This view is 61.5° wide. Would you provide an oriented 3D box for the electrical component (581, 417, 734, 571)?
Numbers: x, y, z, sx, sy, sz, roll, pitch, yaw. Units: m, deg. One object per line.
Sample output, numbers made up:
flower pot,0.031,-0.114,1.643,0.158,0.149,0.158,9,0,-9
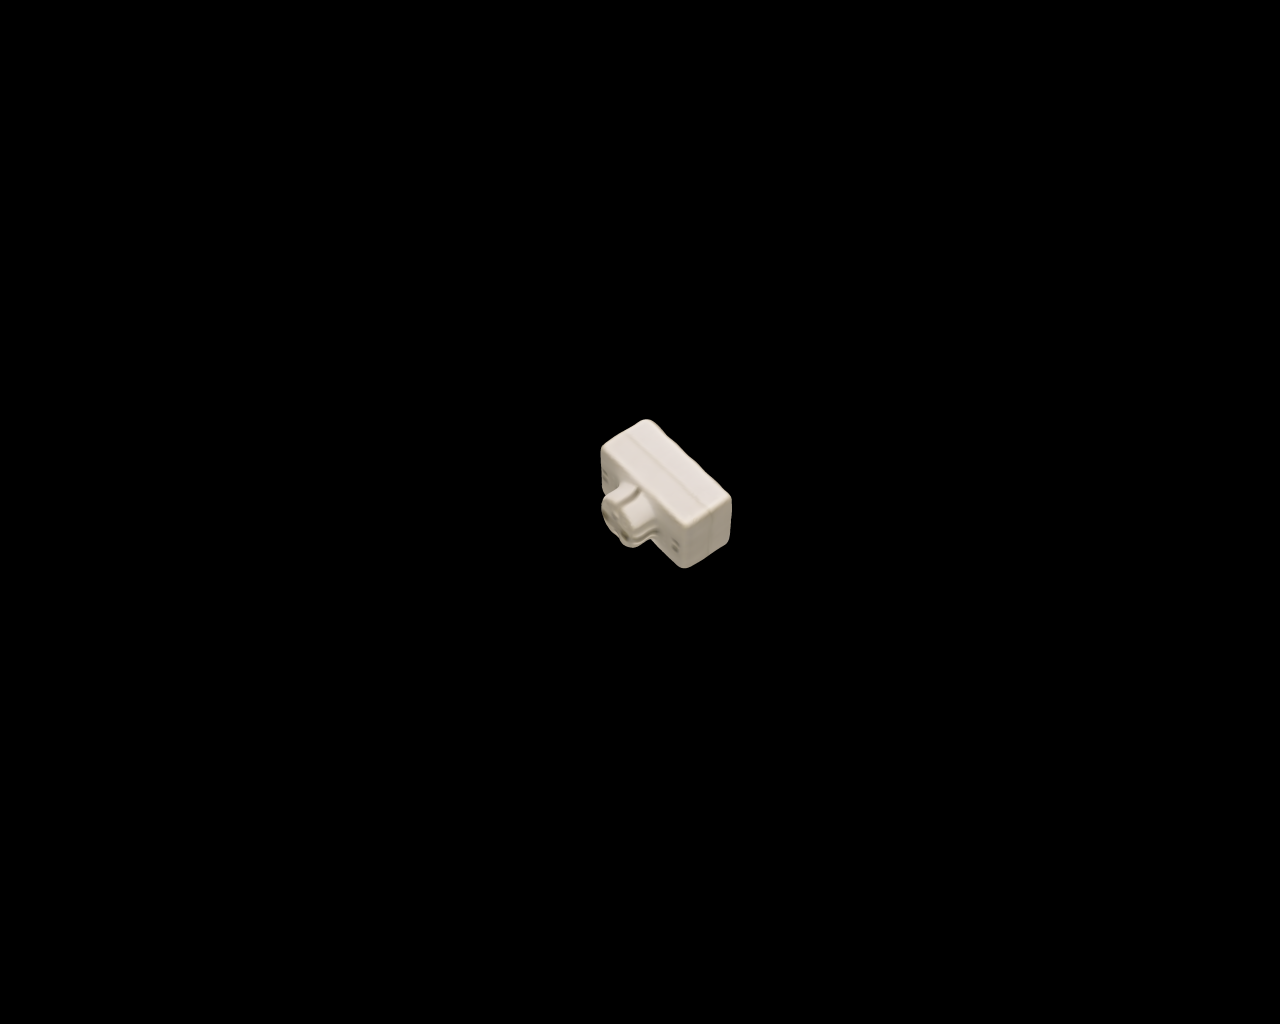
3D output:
electrical component,0.001,-0.003,0.650,0.076,0.083,0.047,-32,-32,-22
